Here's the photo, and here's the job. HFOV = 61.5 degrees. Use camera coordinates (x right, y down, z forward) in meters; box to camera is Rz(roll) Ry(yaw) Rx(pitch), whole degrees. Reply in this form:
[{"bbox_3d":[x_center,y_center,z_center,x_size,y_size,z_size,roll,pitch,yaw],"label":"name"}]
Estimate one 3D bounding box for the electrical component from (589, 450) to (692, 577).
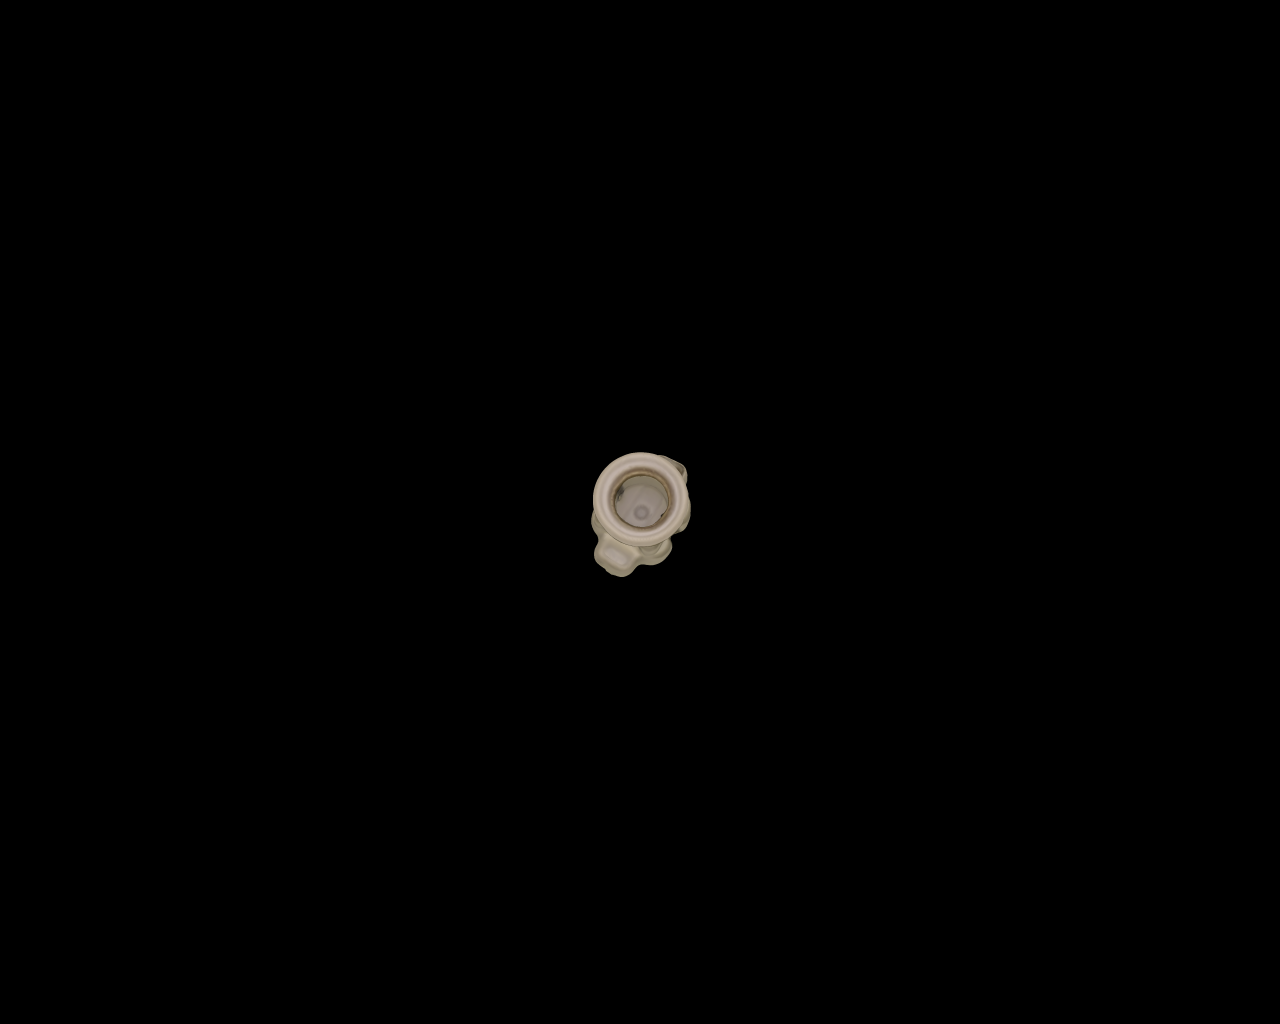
[{"bbox_3d":[0.001,-0.003,0.650,0.058,0.078,0.057,31,-11,7],"label":"electrical component"}]
